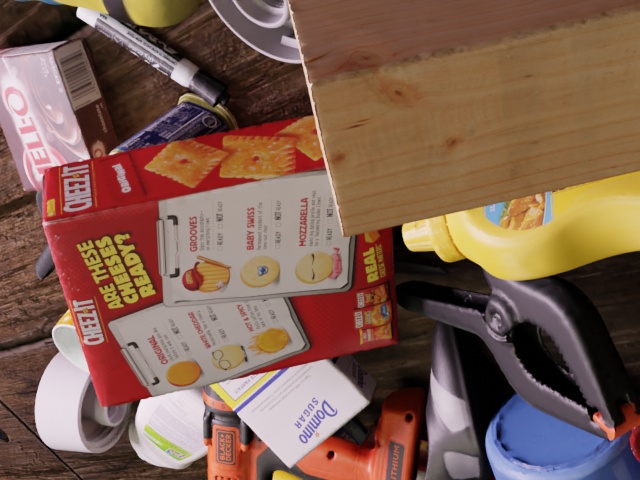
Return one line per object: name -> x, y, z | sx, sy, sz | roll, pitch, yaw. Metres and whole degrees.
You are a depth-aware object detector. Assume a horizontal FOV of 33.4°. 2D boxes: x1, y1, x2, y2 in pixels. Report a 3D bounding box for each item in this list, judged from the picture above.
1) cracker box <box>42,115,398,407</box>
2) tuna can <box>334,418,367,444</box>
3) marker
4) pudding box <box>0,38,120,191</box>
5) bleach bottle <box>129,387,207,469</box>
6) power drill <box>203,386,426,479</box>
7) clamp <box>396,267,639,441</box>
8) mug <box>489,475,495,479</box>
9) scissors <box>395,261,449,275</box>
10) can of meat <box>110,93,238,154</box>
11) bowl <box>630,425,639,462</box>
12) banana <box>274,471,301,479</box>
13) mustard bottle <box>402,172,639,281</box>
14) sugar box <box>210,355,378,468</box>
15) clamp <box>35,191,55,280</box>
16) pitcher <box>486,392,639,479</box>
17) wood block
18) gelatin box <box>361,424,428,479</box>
cracker box -> -0.060, 0.012, 0.712 | 0.213, 0.072, 0.164 | -11, 128, -6
tuna can -> 0.005, 0.189, 0.992 | 0.086, 0.033, 0.086 | 21, 141, 18
marker -> -0.114, -0.130, 0.743 | 0.121, 0.020, 0.020 | 34, 143, 0
pudding box -> -0.203, -0.093, 0.814 | 0.090, 0.039, 0.113 | 1, 115, 35
bleach bottle -> -0.142, 0.172, 1.062 | 0.102, 0.068, 0.251 | 39, 145, -6
power drill -> -0.008, 0.149, 0.897 | 0.188, 0.057, 0.184 | 8, 114, 14
clamp -> 0.120, 0.034, 0.661 | 0.210, 0.036, 0.165 | 45, 145, 38
mug -> 0.146, 0.255, 0.903 | 0.081, 0.093, 0.117 | 65, 170, -27
scissors -> -0.005, 0.001, 0.808 | 0.202, 0.016, 0.096 | -9, 125, 42
can of meat -> -0.102, -0.040, 0.767 | 0.058, 0.083, 0.102 | 23, 136, 28
bowl -> 0.269, 0.095, 0.648 | 0.162, 0.055, 0.162 | 3, 144, 2
banana -> 0.001, 0.273, 1.084 | 0.198, 0.037, 0.070 | 31, 141, 4
mustard bottle -> 0.133, -0.024, 0.578 | 0.192, 0.096, 0.058 | -15, 129, 28
sugar box -> -0.048, 0.083, 0.833 | 0.093, 0.048, 0.176 | -42, 95, 20
clamp -> -0.218, -0.005, 0.943 | 0.120, 0.039, 0.171 | 12, 131, 21
pitcher -> 0.216, 0.223, 0.791 | 0.149, 0.144, 0.242 | -9, 124, 29
wood block -> 0.098, -0.082, 0.495 | 0.206, 0.091, 0.090 | -13, 131, 1
gelatin box -> 0.079, 0.212, 0.965 | 0.073, 0.030, 0.089 | 14, 138, 23
